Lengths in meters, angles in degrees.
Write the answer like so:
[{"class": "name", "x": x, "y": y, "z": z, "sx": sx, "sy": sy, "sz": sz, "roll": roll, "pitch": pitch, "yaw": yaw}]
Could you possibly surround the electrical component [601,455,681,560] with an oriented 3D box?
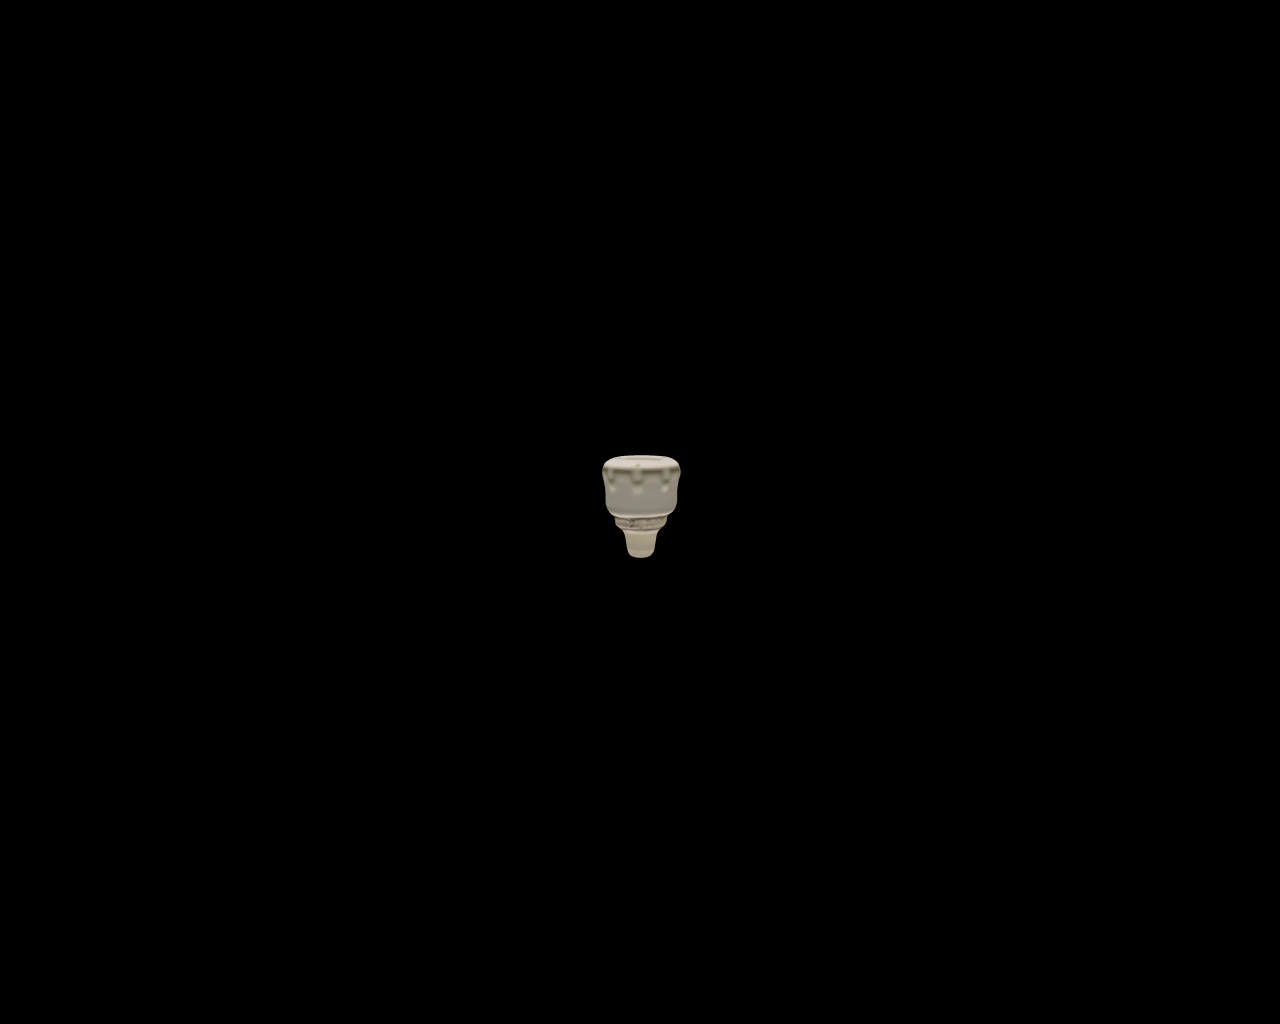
[{"class": "electrical component", "x": 0.001, "y": -0.003, "z": 0.650, "sx": 0.048, "sy": 0.062, "sz": 0.048, "roll": 0, "pitch": 7, "yaw": 0}]
